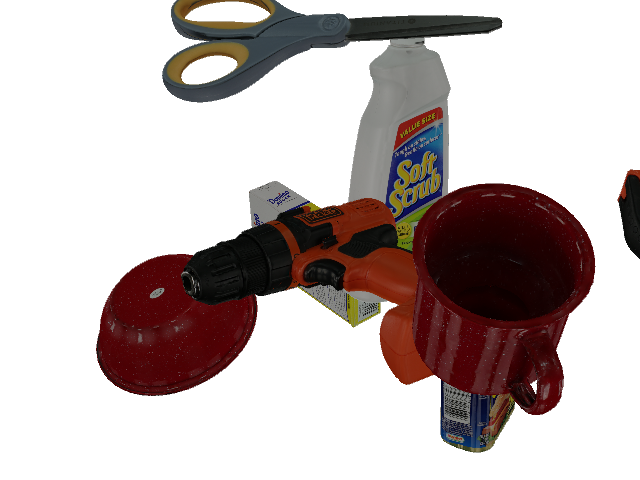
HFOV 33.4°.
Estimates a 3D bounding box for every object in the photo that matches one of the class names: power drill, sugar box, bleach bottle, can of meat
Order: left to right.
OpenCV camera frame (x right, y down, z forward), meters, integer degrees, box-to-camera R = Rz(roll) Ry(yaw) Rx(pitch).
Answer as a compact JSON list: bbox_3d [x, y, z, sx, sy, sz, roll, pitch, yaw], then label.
[{"bbox_3d":[-0.007,0.011,1.156,0.048,0.093,0.176,-25,41,-29],"label":"sugar box"},{"bbox_3d":[0.021,0.030,0.745,0.184,0.057,0.188,-19,33,-34],"label":"power drill"},{"bbox_3d":[0.069,-0.073,0.980,0.102,0.251,0.068,-11,24,-26],"label":"bleach bottle"},{"bbox_3d":[0.150,0.138,1.009,0.058,0.084,0.101,11,28,26],"label":"can of meat"}]

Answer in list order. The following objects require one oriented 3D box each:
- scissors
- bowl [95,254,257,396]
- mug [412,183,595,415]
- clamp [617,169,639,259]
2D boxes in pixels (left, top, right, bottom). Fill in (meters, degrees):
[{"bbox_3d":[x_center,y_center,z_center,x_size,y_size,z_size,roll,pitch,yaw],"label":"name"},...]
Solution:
[{"bbox_3d":[-0.007,-0.108,0.613,0.202,0.096,0.016,15,-29,25],"label":"scissors"},{"bbox_3d":[-0.143,0.065,0.995,0.162,0.162,0.055,0,-43,21],"label":"bowl"},{"bbox_3d":[0.097,0.039,0.567,0.093,0.117,0.081,-17,-35,-13],"label":"mug"},{"bbox_3d":[0.267,0.012,0.702,0.120,0.039,0.171,-4,45,-24],"label":"clamp"}]
